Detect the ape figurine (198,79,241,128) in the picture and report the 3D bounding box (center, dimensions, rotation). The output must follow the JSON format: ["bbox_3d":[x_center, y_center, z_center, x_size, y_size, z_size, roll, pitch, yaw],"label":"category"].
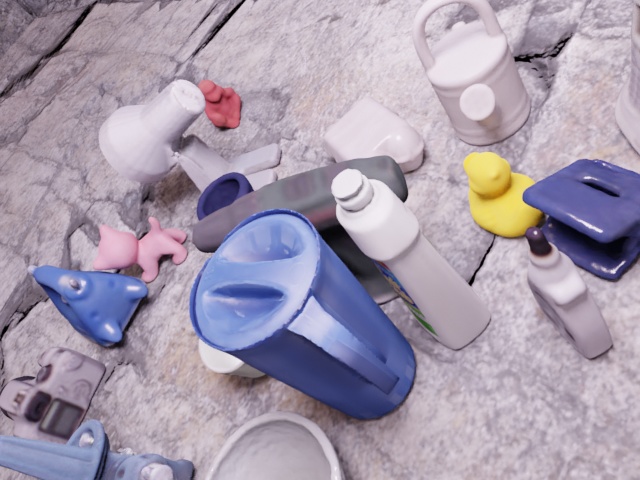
[{"bbox_3d":[-0.189,-0.256,1.056,0.075,0.092,0.078,27,77,44],"label":"ape figurine"}]

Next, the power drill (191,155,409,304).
[{"bbox_3d":[0.006,0.002,0.640,0.229,0.209,0.075,-26,47,18],"label":"power drill"}]

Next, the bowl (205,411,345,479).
[{"bbox_3d":[-0.036,0.264,0.574,0.167,0.075,0.167,-19,50,24],"label":"bowl"}]

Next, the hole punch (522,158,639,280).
[{"bbox_3d":[0.269,-0.035,0.561,0.101,0.091,0.108,-47,44,-3],"label":"hole punch"}]

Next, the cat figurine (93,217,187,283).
[{"bbox_3d":[-0.296,0.010,0.919,0.127,0.118,0.067,-33,45,12],"label":"cat figurine"}]

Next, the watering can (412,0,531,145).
[{"bbox_3d":[0.179,-0.206,0.678,0.101,0.195,0.172,-37,45,8],"label":"watering can"}]

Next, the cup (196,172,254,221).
[{"bbox_3d":[-0.108,-0.037,0.834,0.117,0.095,0.092,8,64,39],"label":"cup"}]

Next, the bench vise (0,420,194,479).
[{"bbox_3d":[-0.264,0.248,0.647,0.207,0.220,0.121,-26,47,18],"label":"bench vise"}]

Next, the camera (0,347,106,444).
[{"bbox_3d":[-0.423,0.229,0.863,0.136,0.101,0.143,2,61,37],"label":"camera"}]

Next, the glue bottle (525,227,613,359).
[{"bbox_3d":[0.205,0.039,0.493,0.037,0.174,0.078,-37,45,7],"label":"glue bottle"}]

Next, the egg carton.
[{"bbox_3d":[0.073,-0.132,0.790,0.107,0.070,0.150,-43,44,2],"label":"egg carton"}]

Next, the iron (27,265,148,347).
[{"bbox_3d":[-0.400,0.080,0.925,0.257,0.142,0.119,8,64,39],"label":"iron"}]

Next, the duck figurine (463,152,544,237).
[{"bbox_3d":[0.196,-0.058,0.634,0.077,0.086,0.104,-38,44,6],"label":"duck figurine"}]

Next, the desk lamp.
[{"bbox_3d":[-0.203,-0.146,0.897,0.202,0.214,0.118,-17,51,26],"label":"desk lamp"}]

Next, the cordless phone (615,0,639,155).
[{"bbox_3d":[0.333,-0.151,0.532,0.094,0.186,0.147,-30,46,15],"label":"cordless phone"}]
